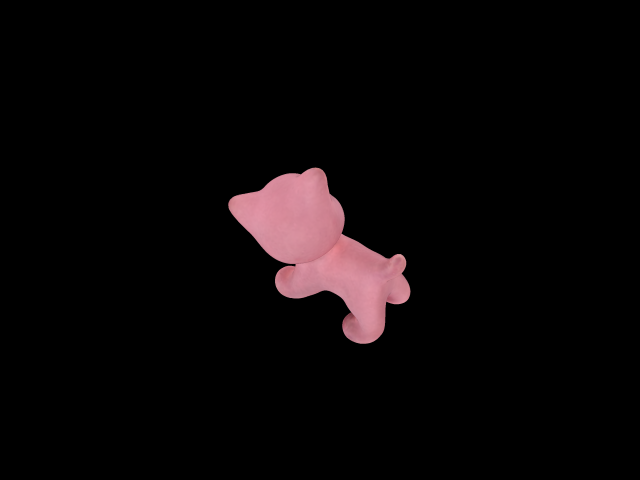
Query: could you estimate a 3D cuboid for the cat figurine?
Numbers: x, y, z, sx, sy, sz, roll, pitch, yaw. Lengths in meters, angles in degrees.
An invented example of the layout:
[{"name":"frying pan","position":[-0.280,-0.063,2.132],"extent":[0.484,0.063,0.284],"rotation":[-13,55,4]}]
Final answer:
[{"name":"cat figurine","position":[0.004,0.001,0.400],"extent":[0.127,0.118,0.067],"rotation":[28,62,16]}]
